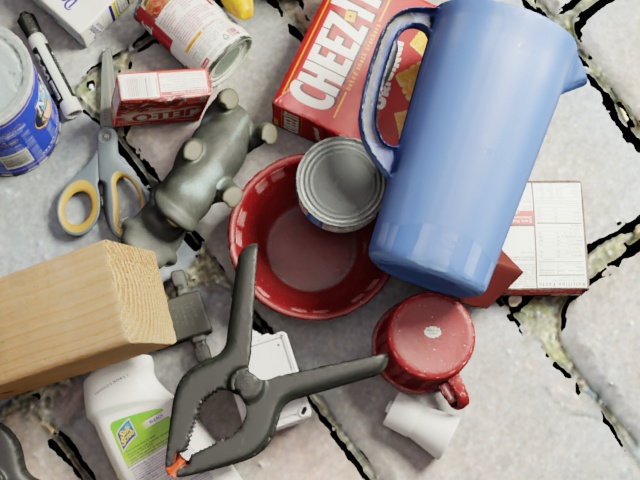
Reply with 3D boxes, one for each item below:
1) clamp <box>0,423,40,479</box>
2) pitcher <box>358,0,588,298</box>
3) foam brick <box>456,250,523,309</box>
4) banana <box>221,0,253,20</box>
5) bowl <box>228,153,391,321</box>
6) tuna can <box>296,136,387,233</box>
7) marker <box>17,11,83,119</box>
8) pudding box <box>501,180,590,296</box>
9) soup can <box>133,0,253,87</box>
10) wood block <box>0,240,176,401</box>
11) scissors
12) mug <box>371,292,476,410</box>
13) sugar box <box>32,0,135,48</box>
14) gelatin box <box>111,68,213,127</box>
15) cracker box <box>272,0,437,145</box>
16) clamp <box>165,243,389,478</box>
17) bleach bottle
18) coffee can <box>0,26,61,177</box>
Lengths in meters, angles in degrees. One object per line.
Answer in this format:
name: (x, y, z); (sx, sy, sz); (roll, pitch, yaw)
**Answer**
clamp: (-0.284, 0.220, 0.964); (0.120, 0.039, 0.171); (-25, 86, -15)
pitcher: (0.118, -0.082, 0.937); (0.149, 0.144, 0.243); (13, 80, 40)
foam brick: (0.140, 0.019, 1.003); (0.053, 0.051, 0.078); (-50, 56, 18)
banana: (-0.090, -0.307, 1.080); (0.037, 0.070, 0.198); (4, 77, -23)
bowl: (-0.007, 0.001, 1.018); (0.162, 0.055, 0.162); (1, 77, -3)
tuna can: (0.020, -0.050, 0.984); (0.086, 0.034, 0.086); (1, 78, -2)
marker: (-0.271, -0.176, 1.064); (0.020, 0.020, 0.121); (-27, 80, -9)
pudding box: (0.212, -0.002, 1.040); (0.090, 0.039, 0.113); (0, 79, -2)
soup can: (-0.125, -0.209, 1.055); (0.102, 0.068, 0.068); (44, 79, 6)
wood block: (-0.244, 0.078, 0.934); (0.206, 0.090, 0.090); (-19, 78, 16)
scissors: (-0.226, -0.088, 1.048); (0.096, 0.016, 0.202); (-18, 75, -4)
mug: (0.103, 0.104, 0.987); (0.093, 0.081, 0.117); (-26, 79, -9)
sugar box: (-0.211, -0.289, 1.081); (0.093, 0.048, 0.176); (42, 82, 7)
gelatin box: (-0.153, -0.136, 1.026); (0.089, 0.073, 0.030); (-6, 78, -17)
cracker box: (0.082, -0.151, 1.049); (0.214, 0.072, 0.164); (24, 78, 3)
clamp: (-0.067, 0.116, 0.934); (0.210, 0.036, 0.164); (-42, 81, -9)
bleach bottle: (-0.134, 0.194, 0.965); (0.102, 0.068, 0.251); (-29, 78, -9)
coffee can: (-0.304, -0.127, 0.989); (0.103, 0.140, 0.103); (1, 77, -3)
